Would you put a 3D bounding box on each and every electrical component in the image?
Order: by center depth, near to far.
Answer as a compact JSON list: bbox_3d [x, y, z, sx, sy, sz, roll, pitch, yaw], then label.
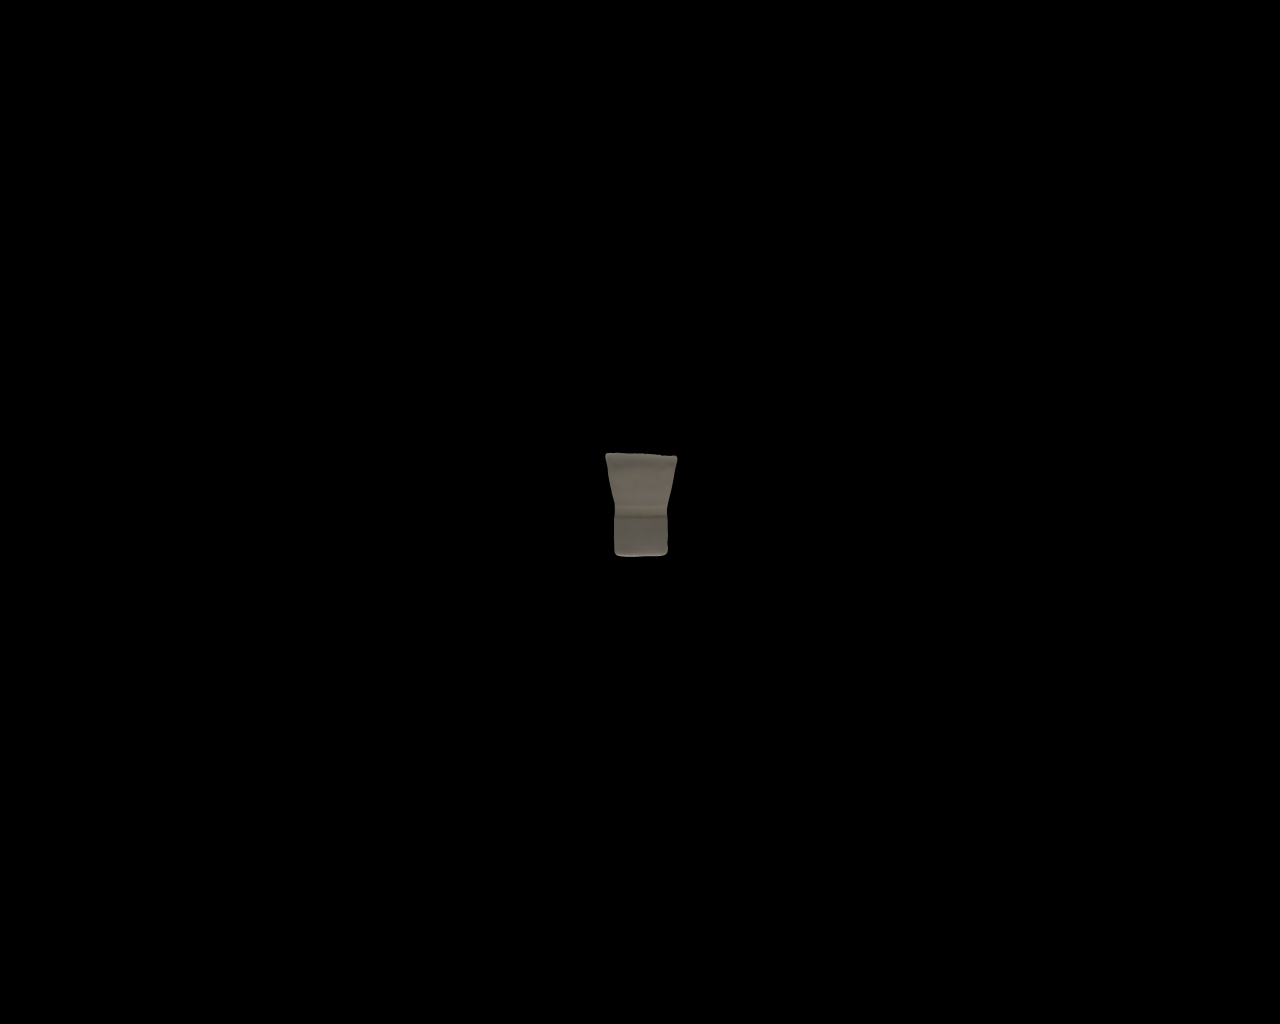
[{"bbox_3d":[0.001,-0.003,0.650,0.044,0.065,0.044,0,0,0],"label":"electrical component"}]
